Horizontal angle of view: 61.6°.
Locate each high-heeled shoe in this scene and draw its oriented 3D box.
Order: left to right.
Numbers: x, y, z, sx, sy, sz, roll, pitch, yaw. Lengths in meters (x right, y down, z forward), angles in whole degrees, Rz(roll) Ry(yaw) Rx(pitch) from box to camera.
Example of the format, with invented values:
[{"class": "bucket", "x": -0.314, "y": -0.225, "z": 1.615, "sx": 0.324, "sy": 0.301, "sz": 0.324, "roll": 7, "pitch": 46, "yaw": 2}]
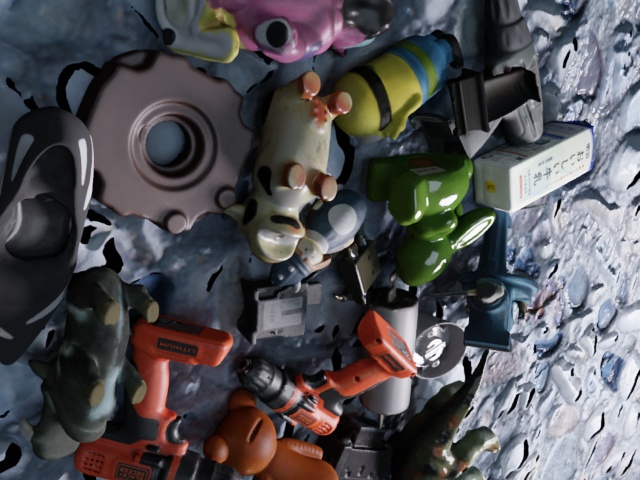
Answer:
[{"class": "high-heeled shoe", "x": -0.238, "y": 0.012, "z": 0.452, "sx": 0.086, "sy": 0.145, "sz": 0.248, "roll": 4, "pitch": 102, "yaw": -34}]

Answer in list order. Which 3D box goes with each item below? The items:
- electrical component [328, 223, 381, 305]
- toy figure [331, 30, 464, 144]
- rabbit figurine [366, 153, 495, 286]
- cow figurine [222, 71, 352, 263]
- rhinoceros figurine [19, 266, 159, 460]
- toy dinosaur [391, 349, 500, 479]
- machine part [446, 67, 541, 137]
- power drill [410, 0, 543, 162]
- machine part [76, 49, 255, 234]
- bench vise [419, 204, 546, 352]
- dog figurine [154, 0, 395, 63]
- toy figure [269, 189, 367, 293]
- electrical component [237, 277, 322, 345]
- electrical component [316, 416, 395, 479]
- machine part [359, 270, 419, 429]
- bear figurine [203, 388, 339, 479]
[{"class": "electrical component", "x": 0.043, "y": 0.036, "z": 0.716, "sx": 0.078, "sy": 0.045, "sz": 0.102, "roll": -56, "pitch": 136, "yaw": -42}, {"class": "toy figure", "x": 0.089, "y": -0.190, "z": 0.646, "sx": 0.180, "sy": 0.082, "sz": 0.089, "roll": -41, "pitch": 113, "yaw": -10}, {"class": "rabbit figurine", "x": 0.140, "y": -0.026, "z": 0.711, "sx": 0.159, "sy": 0.121, "sz": 0.170, "roll": -16, "pitch": 119, "yaw": -26}, {"class": "cow figurine", "x": -0.042, "y": -0.072, "z": 0.585, "sx": 0.085, "sy": 0.127, "sz": 0.194, "roll": 13, "pitch": 84, "yaw": -37}, {"class": "rhinoceros figurine", "x": -0.229, "y": 0.121, "z": 0.517, "sx": 0.073, "sy": 0.112, "sz": 0.190, "roll": 9, "pitch": 97, "yaw": -66}, {"class": "toy dinosaur", "x": 0.171, "y": 0.353, "z": 0.844, "sx": 0.192, "sy": 0.131, "sz": 0.404, "roll": -21, "pitch": 121, "yaw": -31}, {"class": "machine part", "x": 0.216, "y": -0.181, "z": 0.671, "sx": 0.139, "sy": 0.039, "sz": 0.084, "roll": -21, "pitch": 103, "yaw": -24}, {"class": "power drill", "x": 0.220, "y": -0.202, "z": 0.738, "sx": 0.207, "sy": 0.086, "sz": 0.231, "roll": -47, "pitch": 125, "yaw": -20}, {"class": "machine part", "x": -0.151, "y": -0.095, "z": 0.531, "sx": 0.179, "sy": 0.056, "sz": 0.179, "roll": -11, "pitch": 110, "yaw": -31}, {"class": "bench vise", "x": 0.261, "y": 0.048, "z": 0.808, "sx": 0.223, "sy": 0.129, "sz": 0.240, "roll": 32, "pitch": 64, "yaw": -51}, {"class": "dog figurine", "x": -0.032, "y": -0.232, "z": 0.542, "sx": 0.219, "sy": 0.192, "sz": 0.108, "roll": -33, "pitch": 126, "yaw": -62}, {"class": "toy figure", "x": -0.003, "y": -0.003, "z": 0.647, "sx": 0.154, "sy": 0.064, "sz": 0.057, "roll": -46, "pitch": 162, "yaw": -32}, {"class": "electrical component", "x": -0.041, "y": 0.081, "z": 0.670, "sx": 0.119, "sy": 0.048, "sz": 0.074, "roll": -1, "pitch": 107, "yaw": -32}, {"class": "electrical component", "x": 0.045, "y": 0.332, "z": 0.808, "sx": 0.115, "sy": 0.058, "sz": 0.134, "roll": 19, "pitch": 95, "yaw": -39}, {"class": "machine part", "x": 0.097, "y": 0.158, "z": 0.772, "sx": 0.079, "sy": 0.079, "sz": 0.243, "roll": -9, "pitch": 109, "yaw": -32}, {"class": "bear figurine", "x": -0.074, "y": 0.297, "z": 0.694, "sx": 0.196, "sy": 0.120, "sz": 0.132, "roll": 38, "pitch": 127, "yaw": -12}]
